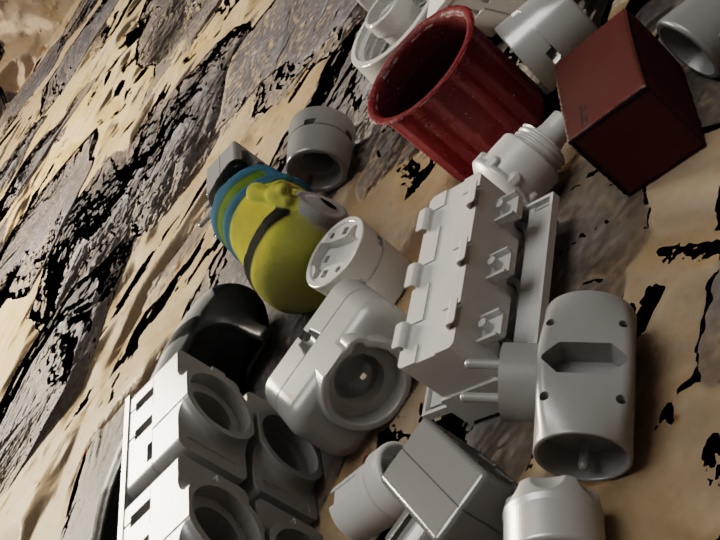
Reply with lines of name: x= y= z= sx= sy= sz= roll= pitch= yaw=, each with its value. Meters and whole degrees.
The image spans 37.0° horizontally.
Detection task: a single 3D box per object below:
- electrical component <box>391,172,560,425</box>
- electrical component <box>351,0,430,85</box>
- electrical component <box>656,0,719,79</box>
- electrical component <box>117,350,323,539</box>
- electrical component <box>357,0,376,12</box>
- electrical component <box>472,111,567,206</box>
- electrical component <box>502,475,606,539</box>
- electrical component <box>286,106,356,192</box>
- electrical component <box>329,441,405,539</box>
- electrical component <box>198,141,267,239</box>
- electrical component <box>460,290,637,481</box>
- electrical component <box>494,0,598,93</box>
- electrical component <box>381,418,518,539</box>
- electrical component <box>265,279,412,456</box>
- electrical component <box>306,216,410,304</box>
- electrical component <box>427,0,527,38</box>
electrical component: x=0.063 y=0.012 z=0.582 sx=0.079 sy=0.063 sz=0.121 roll=-28 pitch=37 yaw=42
electrical component: x=0.039 y=-0.191 z=0.854 sx=0.108 sy=0.060 sz=0.108 roll=-39 pitch=31 yaw=28
electrical component: x=0.196 y=-0.140 z=0.570 sx=0.065 sy=0.044 sz=0.044 roll=-48 pitch=27 yaw=2
electrical component: x=-0.075 y=0.137 z=0.610 sx=0.060 sy=0.105 sz=0.186 roll=-45 pitch=29 yaw=18
electrical component: x=0.022 y=-0.279 z=0.944 sx=0.100 sy=0.100 sz=0.048 roll=-32 pitch=22 yaw=36
electrical component: x=0.101 y=-0.065 z=0.633 sx=0.062 sy=0.048 sz=0.048 roll=-47 pitch=27 yaw=-2
electrical component: x=0.081 y=0.121 z=0.448 sx=0.043 sy=0.043 sz=0.062 roll=-34 pitch=34 yaw=34
electrical component: x=-0.033 y=-0.096 z=0.869 sx=0.055 sy=0.055 sz=0.047 roll=-31 pitch=38 yaw=37
electrical component: x=0.011 y=0.119 z=0.570 sx=0.046 sy=0.040 sz=0.040 roll=-42 pitch=29 yaw=35
electrical component: x=-0.107 y=-0.057 z=0.929 sx=0.077 sy=0.066 sz=0.047 roll=-44 pitch=29 yaw=20
electrical component: x=0.086 y=0.052 z=0.496 sx=0.079 sy=0.043 sz=0.077 roll=0 pitch=51 yaw=16
electrical component: x=0.121 y=-0.149 z=0.684 sx=0.047 sy=0.055 sz=0.055 roll=-42 pitch=29 yaw=15
electrical component: x=0.038 y=0.123 z=0.511 sx=0.076 sy=0.047 sz=0.066 roll=-54 pitch=27 yaw=0
electrical component: x=-0.007 y=0.060 z=0.647 sx=0.095 sy=0.054 sz=0.059 roll=-55 pitch=27 yaw=-1
electrical component: x=0.000 y=0.000 z=0.712 sx=0.055 sy=0.047 sz=0.055 roll=-38 pitch=31 yaw=28
electrical component: x=0.104 y=-0.237 z=0.722 sx=0.186 sy=0.060 sz=0.105 roll=153 pitch=127 yaw=-77
